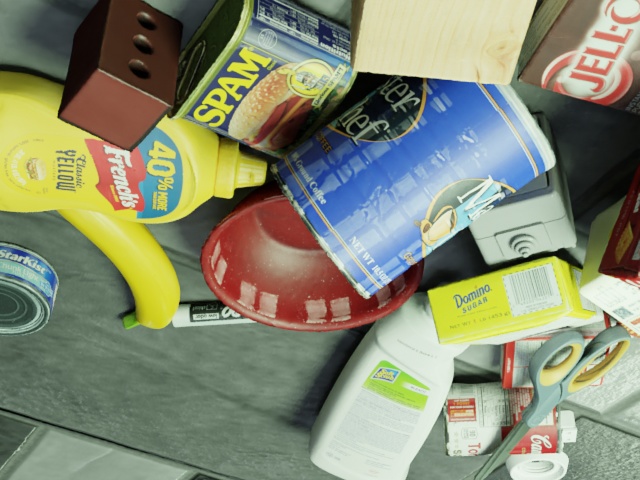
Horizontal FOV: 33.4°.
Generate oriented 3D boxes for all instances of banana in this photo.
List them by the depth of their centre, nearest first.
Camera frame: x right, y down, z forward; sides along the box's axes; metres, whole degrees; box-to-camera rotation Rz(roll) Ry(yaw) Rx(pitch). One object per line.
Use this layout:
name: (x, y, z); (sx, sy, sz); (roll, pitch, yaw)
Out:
banana: (-0.151, 0.017, 0.822); (0.070, 0.037, 0.198); (-6, 140, 9)

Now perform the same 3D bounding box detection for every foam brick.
foam brick: (-0.119, -0.103, 0.645); (0.053, 0.078, 0.051); (25, 134, -28)

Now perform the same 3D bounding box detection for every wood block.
wood block: (0.072, -0.186, 0.528); (0.091, 0.090, 0.206); (4, 141, -3)

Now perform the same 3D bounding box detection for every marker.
marker: (-0.062, 0.060, 0.885); (0.121, 0.020, 0.020); (-3, 140, 6)

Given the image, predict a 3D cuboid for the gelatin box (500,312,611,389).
gelatin box: (0.200, 0.094, 0.909); (0.089, 0.030, 0.073); (-3, 138, 5)

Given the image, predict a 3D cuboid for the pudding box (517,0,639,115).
pudding box: (0.180, -0.130, 0.630); (0.090, 0.039, 0.114); (12, 139, -13)

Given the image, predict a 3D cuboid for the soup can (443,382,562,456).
soup can: (0.162, 0.159, 0.960); (0.102, 0.068, 0.068); (-3, 140, 6)

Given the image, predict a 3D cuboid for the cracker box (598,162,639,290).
cracker box: (0.299, -0.014, 0.646); (0.213, 0.164, 0.072); (23, 176, -7)

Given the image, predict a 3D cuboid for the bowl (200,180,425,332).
bowl: (-0.005, 0.001, 0.783); (0.162, 0.055, 0.162); (1, 140, 1)

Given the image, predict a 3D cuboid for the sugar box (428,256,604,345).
sugar box: (0.148, 0.047, 0.781); (0.093, 0.048, 0.176); (-15, 172, 19)

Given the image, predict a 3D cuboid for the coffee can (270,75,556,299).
coffee can: (0.056, -0.046, 0.650); (0.140, 0.103, 0.102); (-36, 132, 5)

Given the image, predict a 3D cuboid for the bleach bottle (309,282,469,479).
bleach bottle: (0.072, 0.125, 0.922); (0.102, 0.068, 0.251); (20, 136, -6)

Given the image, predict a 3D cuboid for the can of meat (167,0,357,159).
can of meat: (-0.035, -0.103, 0.659); (0.083, 0.057, 0.102); (21, 137, -25)

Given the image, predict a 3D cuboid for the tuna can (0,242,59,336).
tuna can: (-0.256, 0.041, 0.857); (0.086, 0.033, 0.086); (1, 140, 1)

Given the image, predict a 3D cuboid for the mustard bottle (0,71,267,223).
mustard bottle: (-0.131, -0.056, 0.715); (0.191, 0.058, 0.096); (6, 127, -6)

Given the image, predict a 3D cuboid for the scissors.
scissors: (0.171, 0.136, 0.880); (0.096, 0.016, 0.202); (22, 121, -42)
